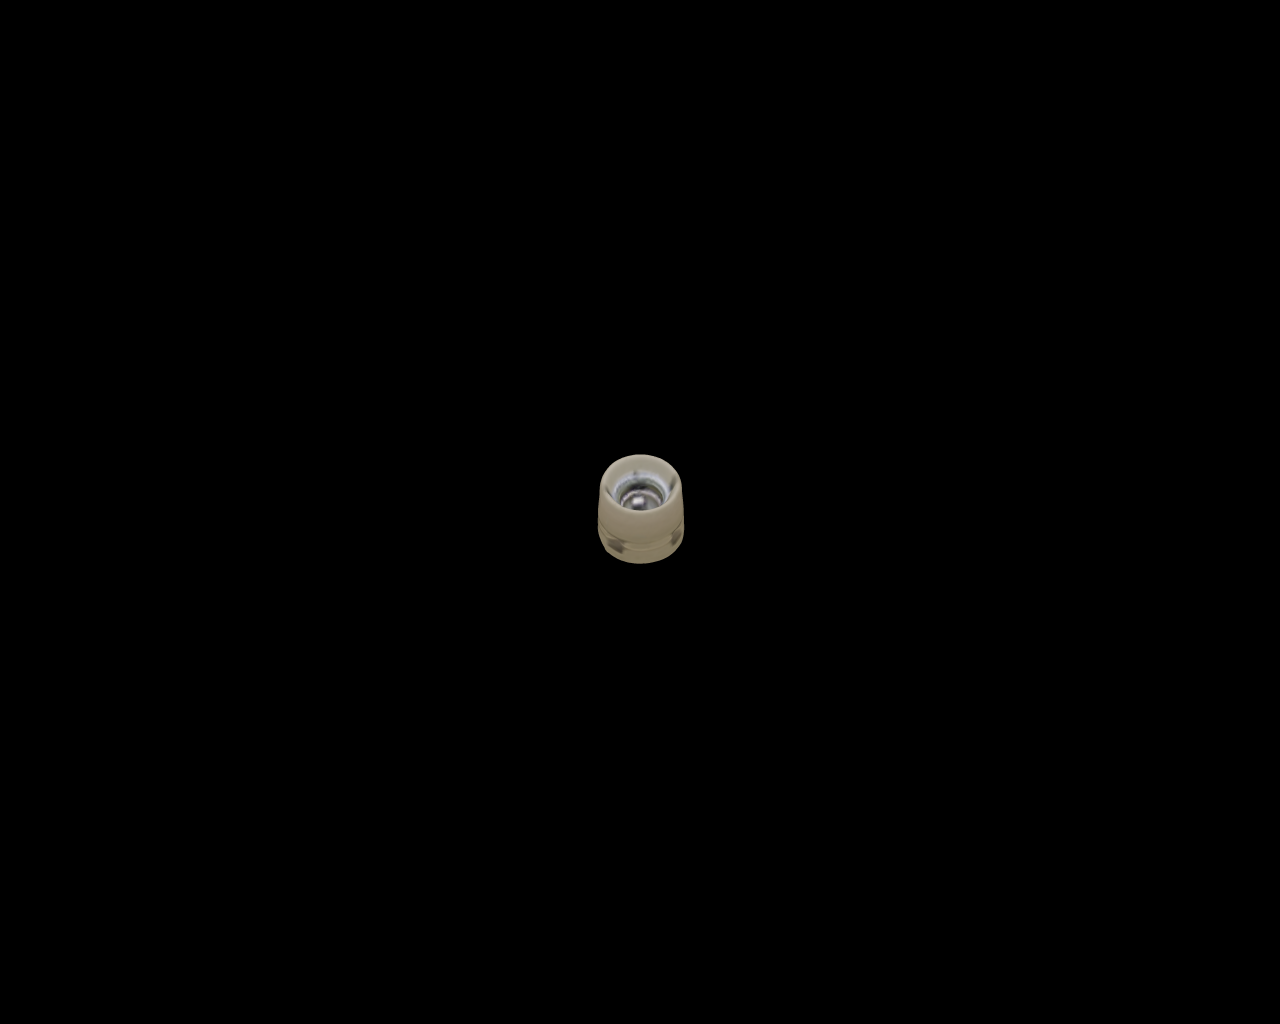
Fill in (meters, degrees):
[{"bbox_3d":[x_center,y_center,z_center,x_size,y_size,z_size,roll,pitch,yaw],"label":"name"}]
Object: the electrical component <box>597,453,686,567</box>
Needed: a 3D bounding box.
[{"bbox_3d":[0.001,-0.003,0.650,0.055,0.055,0.047,0,-40,0],"label":"electrical component"}]
